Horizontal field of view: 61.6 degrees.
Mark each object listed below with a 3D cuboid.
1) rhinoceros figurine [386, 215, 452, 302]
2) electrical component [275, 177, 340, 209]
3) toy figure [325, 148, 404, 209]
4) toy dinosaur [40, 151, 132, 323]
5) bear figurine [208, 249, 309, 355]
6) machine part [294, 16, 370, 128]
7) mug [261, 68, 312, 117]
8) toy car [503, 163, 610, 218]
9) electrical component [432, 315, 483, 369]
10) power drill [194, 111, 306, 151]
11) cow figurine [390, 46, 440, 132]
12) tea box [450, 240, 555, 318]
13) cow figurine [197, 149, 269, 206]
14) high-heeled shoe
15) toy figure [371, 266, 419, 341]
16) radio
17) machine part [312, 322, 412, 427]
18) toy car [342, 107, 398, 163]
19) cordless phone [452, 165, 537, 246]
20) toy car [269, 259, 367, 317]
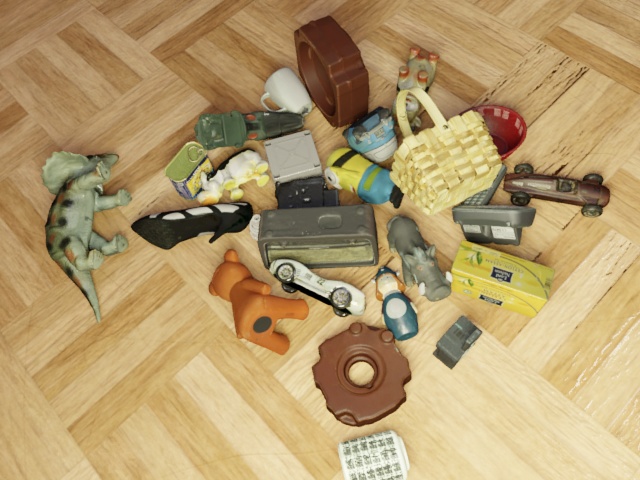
[{"bbox_3d":[0.188,0.034,1.009,0.073,0.112,0.190,-18,54,-6],"label":"rhinoceros figurine"},{"bbox_3d":[-0.026,-0.068,1.115,0.134,0.058,0.115,-6,64,4],"label":"electrical component"},{"bbox_3d":[0.093,-0.129,1.122,0.180,0.082,0.089,25,57,22],"label":"toy figure"},{"bbox_3d":[-0.508,-0.032,1.122,0.192,0.131,0.405,-5,68,23],"label":"toy dinosaur"},{"bbox_3d":[-0.128,0.112,1.016,0.120,0.132,0.196,-62,35,12],"label":"bear figurine"},{"bbox_3d":[0.028,-0.367,1.183,0.087,0.200,0.201,-26,63,-10],"label":"machine part"},{"bbox_3d":[-0.076,-0.328,1.244,0.109,0.080,0.107,-36,73,-17],"label":"mug"},{"bbox_3d":[0.477,-0.104,1.082,0.202,0.053,0.089,13,67,11],"label":"toy car"},{"bbox_3d":[0.239,0.173,0.926,0.048,0.119,0.075,40,76,23],"label":"electrical component"},{"bbox_3d":[-0.161,-0.244,1.155,0.232,0.085,0.207,-2,19,12],"label":"power drill"},{"bbox_3d":[0.204,-0.329,1.203,0.086,0.127,0.195,16,51,13],"label":"cow figurine"},{"bbox_3d":[0.325,0.072,0.981,0.170,0.098,0.068,17,65,16],"label":"tea box"},{"bbox_3d":[-0.200,-0.138,1.164,0.167,0.068,0.098,-29,58,-13],"label":"cow figurine"},{"bbox_3d":[-0.267,-0.048,1.131,0.249,0.086,0.145,10,40,22],"label":"high-heeled shoe"},{"bbox_3d":[0.139,0.111,1.003,0.064,0.057,0.154,-8,57,-15],"label":"toy figure"},{"bbox_3d":[-0.002,-0.003,1.036,0.230,0.131,0.073,-4,61,4],"label":"radio"},{"bbox_3d":[0.073,0.234,0.947,0.179,0.056,0.179,-3,63,5],"label":"machine part"},{"bbox_3d":[0.121,-0.217,1.144,0.109,0.162,0.102,-36,105,0],"label":"toy car"},{"bbox_3d":[0.357,-0.083,1.053,0.147,0.088,0.184,4,49,42],"label":"cordless phone"},{"bbox_3d":[-0.005,0.089,1.021,0.202,0.073,0.056,23,71,17],"label":"toy car"}]
